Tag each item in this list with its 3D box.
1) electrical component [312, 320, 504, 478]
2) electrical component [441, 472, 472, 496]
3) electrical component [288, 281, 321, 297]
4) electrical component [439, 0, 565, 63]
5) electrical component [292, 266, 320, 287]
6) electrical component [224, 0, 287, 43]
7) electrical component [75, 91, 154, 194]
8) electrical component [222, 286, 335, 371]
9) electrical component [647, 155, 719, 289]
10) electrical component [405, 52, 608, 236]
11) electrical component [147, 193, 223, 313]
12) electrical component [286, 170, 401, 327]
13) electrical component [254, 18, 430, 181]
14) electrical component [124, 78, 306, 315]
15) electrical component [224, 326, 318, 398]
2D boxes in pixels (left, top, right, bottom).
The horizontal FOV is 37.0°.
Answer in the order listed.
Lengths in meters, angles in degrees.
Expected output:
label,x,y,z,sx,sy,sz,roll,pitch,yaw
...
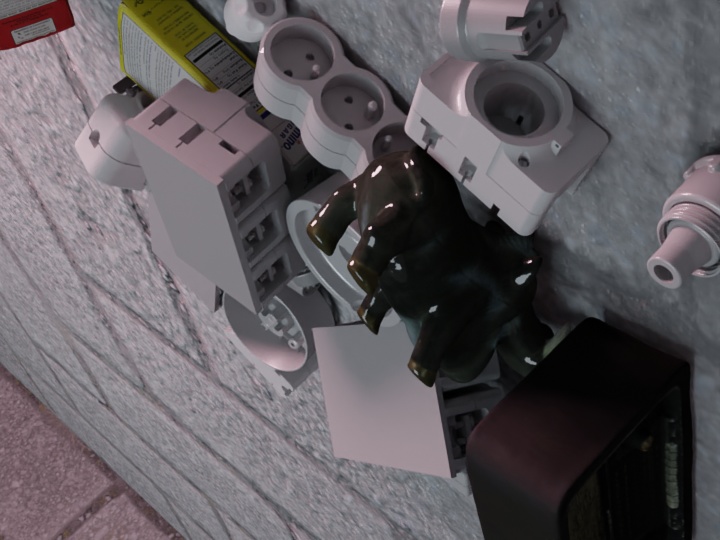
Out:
label,x,y,z,sx,sy,sz,roll,pitch,yaw
electrical component,0.037,0.087,0.798,0.186,0.060,0.105,-10,90,64
electrical component,0.070,0.130,0.882,0.083,0.047,0.075,34,153,31
electrical component,-0.060,-0.007,0.905,0.065,0.044,0.044,34,154,20
electrical component,0.067,-0.116,0.504,0.046,0.040,0.040,17,143,41
electrical component,-0.043,-0.020,0.848,0.066,0.048,0.055,4,124,59
electrical component,-0.071,-0.161,0.684,0.035,0.035,0.061,54,159,-14
electrical component,-0.165,-0.100,0.843,0.059,0.095,0.053,-51,55,25
electrical component,-0.073,0.039,0.970,0.099,0.064,0.099,39,156,21
electrical component,0.153,-0.017,0.477,0.048,0.062,0.048,39,156,21
electrical component,0.074,-0.072,0.547,0.089,0.050,0.055,43,157,12
electrical component,-0.136,-0.038,0.964,0.089,0.062,0.150,44,157,11
electrical component,0.009,-0.022,0.731,0.108,0.060,0.108,39,156,21
electrical component,-0.011,-0.087,0.673,0.138,0.052,0.073,45,157,7
electrical component,-0.094,-0.051,0.754,0.089,0.062,0.150,34,155,26
electrical component,-0.079,0.069,1.041,0.089,0.056,0.050,47,157,3
